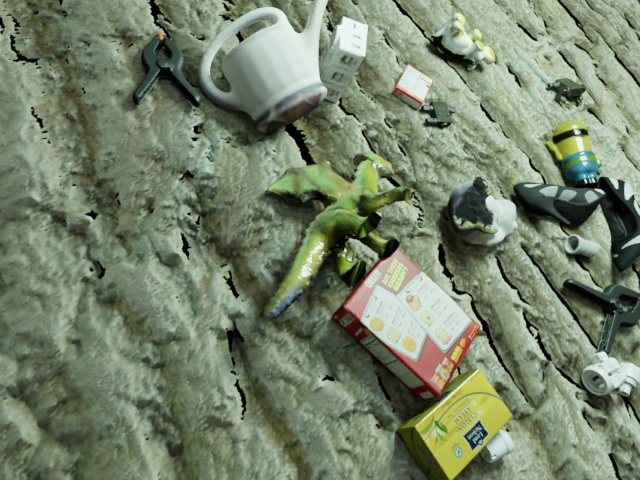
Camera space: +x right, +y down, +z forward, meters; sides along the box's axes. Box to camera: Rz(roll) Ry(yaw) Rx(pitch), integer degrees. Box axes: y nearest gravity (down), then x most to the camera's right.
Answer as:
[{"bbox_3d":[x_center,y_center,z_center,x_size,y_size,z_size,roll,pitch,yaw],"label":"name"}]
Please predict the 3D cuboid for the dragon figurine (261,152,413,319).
[{"bbox_3d":[0.003,-0.046,0.907,0.415,0.119,0.246,-32,49,-28],"label":"dragon figurine"}]

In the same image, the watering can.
[{"bbox_3d":[-0.061,-0.347,0.976,0.347,0.104,0.224,-30,91,6],"label":"watering can"}]

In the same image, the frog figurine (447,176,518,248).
[{"bbox_3d":[0.338,-0.052,1.070,0.159,0.121,0.139,13,44,-57],"label":"frog figurine"}]
